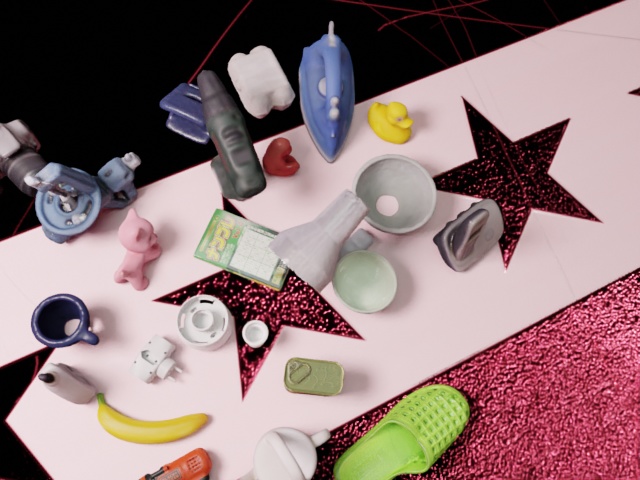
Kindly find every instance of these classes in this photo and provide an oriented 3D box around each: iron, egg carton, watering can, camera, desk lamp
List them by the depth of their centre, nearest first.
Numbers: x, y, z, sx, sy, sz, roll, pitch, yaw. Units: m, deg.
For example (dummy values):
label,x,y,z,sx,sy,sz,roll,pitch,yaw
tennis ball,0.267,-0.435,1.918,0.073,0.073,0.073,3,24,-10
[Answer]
label,x,y,z,sx,sy,sz,roll,pitch,yaw
watering can,-0.061,0.353,0.902,0.101,0.194,0.173,37,72,7
desk lamp,0.009,0.004,1.015,0.118,0.213,0.203,42,73,8
camera,-0.572,-0.138,1.060,0.136,0.101,0.143,44,73,9
iron,0.023,-0.301,1.156,0.118,0.141,0.258,-2,72,-6
egg carton,-0.124,-0.329,1.188,0.107,0.069,0.150,-24,76,-13

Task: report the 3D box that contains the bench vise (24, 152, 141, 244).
label,x,y,z,sx,sy,sz,roll,pitch,yaw
bench vise,-0.421,-0.102,1.001,0.121,0.219,0.207,30,71,5

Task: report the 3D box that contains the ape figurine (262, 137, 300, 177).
label,x,y,z,sx,sy,sz,roll,pitch,yaw
ape figurine,-0.077,-0.170,1.128,0.076,0.092,0.078,-13,73,-10

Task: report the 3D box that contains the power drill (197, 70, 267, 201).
label,x,y,z,sx,sy,sz,roll,pitch,yaw
power drill,-0.165,-0.167,1.056,0.076,0.208,0.229,-23,75,-13

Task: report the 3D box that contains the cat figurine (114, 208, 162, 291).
label,x,y,z,sx,sy,sz,roll,pitch,yaw
cat figurine,-0.332,0.015,1.026,0.067,0.117,0.128,15,71,-1

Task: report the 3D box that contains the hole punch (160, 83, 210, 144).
label,x,y,z,sx,sy,sz,roll,pitch,yaw
hole punch,-0.252,-0.265,1.141,0.108,0.091,0.101,24,71,2

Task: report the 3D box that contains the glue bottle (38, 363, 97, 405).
label,x,y,z,sx,sy,sz,roll,pitch,yaw
glue bottle,-0.415,0.226,0.917,0.078,0.173,0.037,39,72,8

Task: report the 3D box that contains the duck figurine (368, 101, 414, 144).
label,x,y,z,sx,sy,sz,roll,pitch,yaw
duck figurine,0.150,-0.256,1.184,0.104,0.086,0.077,40,72,8

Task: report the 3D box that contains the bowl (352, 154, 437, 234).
label,x,y,z,sx,sy,sz,roll,pitch,yaw
bowl,0.141,-0.081,1.131,0.167,0.074,0.167,2,71,-5

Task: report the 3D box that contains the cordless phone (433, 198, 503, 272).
label,x,y,z,sx,sy,sz,roll,pitch,yaw
cordless phone,0.298,-0.026,1.071,0.148,0.185,0.094,-40,80,-16

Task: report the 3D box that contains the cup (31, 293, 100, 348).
label,x,y,z,sx,sy,sz,roll,pitch,yaw
cup,-0.421,0.151,0.983,0.117,0.095,0.092,28,71,4
